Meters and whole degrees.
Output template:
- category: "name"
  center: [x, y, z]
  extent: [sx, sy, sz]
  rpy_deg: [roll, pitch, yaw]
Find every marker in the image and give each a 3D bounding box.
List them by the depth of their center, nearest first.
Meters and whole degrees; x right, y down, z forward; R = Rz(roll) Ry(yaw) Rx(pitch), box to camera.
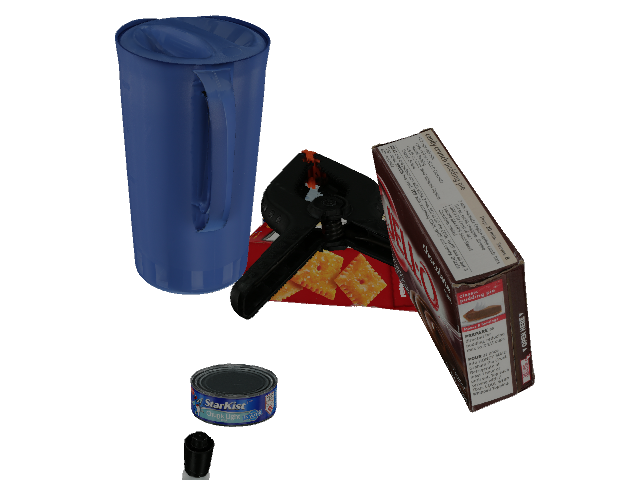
- category: "marker"
  center: [-0.082, 0.172, 0.689]
  extent: [0.020, 0.121, 0.020]
  rpy_deg: [7, 31, -4]

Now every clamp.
- category: "clamp"
  center: [0.018, -0.010, 0.785]
  extent: [0.164, 0.036, 0.210]
  rpy_deg: [-2, 30, -2]

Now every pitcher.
- category: "pitcher"
  center: [-0.114, -0.071, 0.965]
  extent: [0.145, 0.243, 0.149]
  rpy_deg: [15, 31, 19]

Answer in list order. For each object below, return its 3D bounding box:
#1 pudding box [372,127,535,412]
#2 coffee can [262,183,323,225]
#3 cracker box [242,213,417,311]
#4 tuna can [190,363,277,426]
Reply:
- category: "pudding box"
  center: [0.064, 0.012, 0.525]
  extent: [0.039, 0.090, 0.113]
  rpy_deg: [-21, 42, -6]
- category: "coffee can"
  center: [-0.032, 0.002, 1.494]
  extent: [0.103, 0.140, 0.103]
  rpy_deg: [3, 24, -2]
- category: "cracker box"
  center: [0.039, 0.019, 1.132]
  extent: [0.214, 0.072, 0.164]
  rpy_deg: [4, 15, 11]
- category: "tuna can"
  center: [-0.085, 0.152, 1.050]
  extent: [0.086, 0.034, 0.086]
  rpy_deg: [2, 14, -1]
